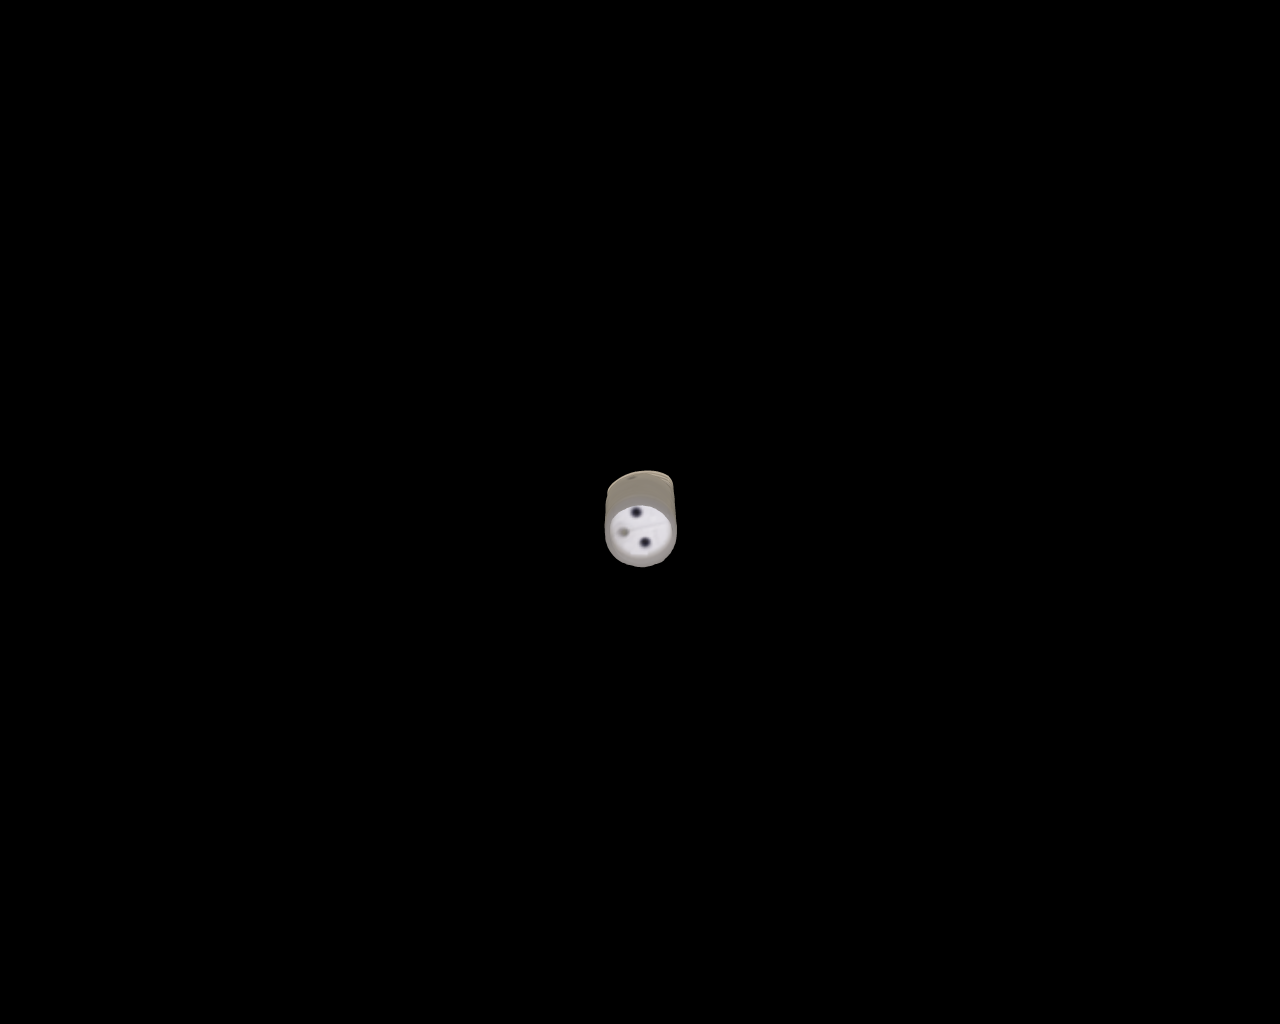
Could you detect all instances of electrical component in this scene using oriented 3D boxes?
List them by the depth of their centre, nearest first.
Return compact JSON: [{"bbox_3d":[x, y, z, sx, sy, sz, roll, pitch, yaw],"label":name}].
[{"bbox_3d":[0.001,-0.003,0.650,0.043,0.043,0.081,0,24,0],"label":"electrical component"}]
